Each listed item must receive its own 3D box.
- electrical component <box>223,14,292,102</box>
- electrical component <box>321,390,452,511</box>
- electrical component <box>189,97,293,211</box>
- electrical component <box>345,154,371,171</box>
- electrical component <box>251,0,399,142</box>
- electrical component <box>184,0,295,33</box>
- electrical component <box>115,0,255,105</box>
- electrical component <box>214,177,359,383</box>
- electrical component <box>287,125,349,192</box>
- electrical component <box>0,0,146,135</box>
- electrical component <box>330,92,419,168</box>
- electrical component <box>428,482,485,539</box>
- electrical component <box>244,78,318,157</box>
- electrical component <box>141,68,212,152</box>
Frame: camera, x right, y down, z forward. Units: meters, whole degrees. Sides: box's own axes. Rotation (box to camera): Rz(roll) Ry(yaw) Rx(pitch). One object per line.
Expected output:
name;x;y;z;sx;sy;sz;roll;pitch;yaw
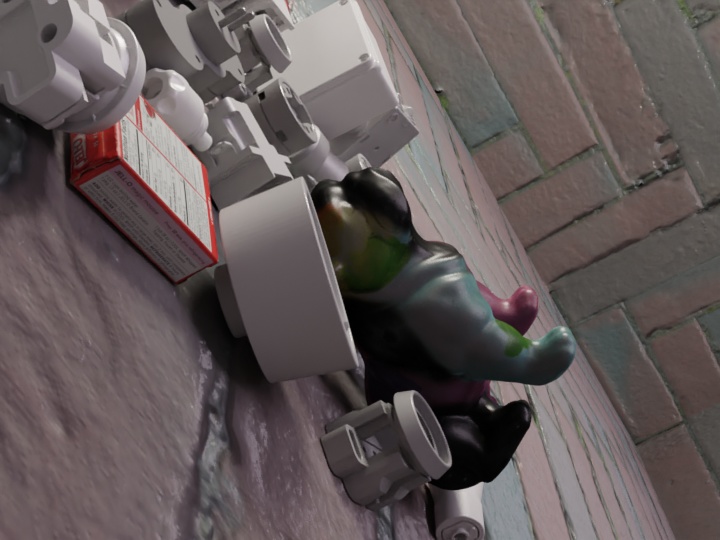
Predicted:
electrical component;-0.086;-0.165;0.829;0.048;0.055;0.066;44;21;-56
electrical component;0.020;0.109;0.659;0.078;0.057;0.058;43;23;-58
electrical component;-0.080;-0.074;0.688;0.063;0.042;0.081;60;11;5
electrical component;-0.007;-0.069;0.967;0.055;0.047;0.055;58;13;-21
electrical component;-0.033;-0.166;0.928;0.056;0.109;0.108;54;14;-43
electrical component;-0.129;-0.279;0.893;0.105;0.060;0.186;43;22;-57
electrical component;-0.100;-0.144;0.678;0.052;0.074;0.138;62;12;0
electrical component;-0.045;0.009;0.584;0.108;0.060;0.108;-16;90;-90
electrical component;-0.041;-0.088;0.873;0.055;0.045;0.045;50;17;-43
electrical component;-0.132;-0.094;0.475;0.057;0.058;0.078;35;29;-59
electrical component;0.003;-0.132;1.032;0.048;0.100;0.100;53;8;19
electrical component;0.071;0.170;0.782;0.044;0.044;0.065;56;18;-27
electrical component;-0.066;-0.109;0.809;0.055;0.047;0.055;58;13;-21
electrical component;-0.106;-0.089;0.628;0.061;0.035;0.035;48;18;-57
